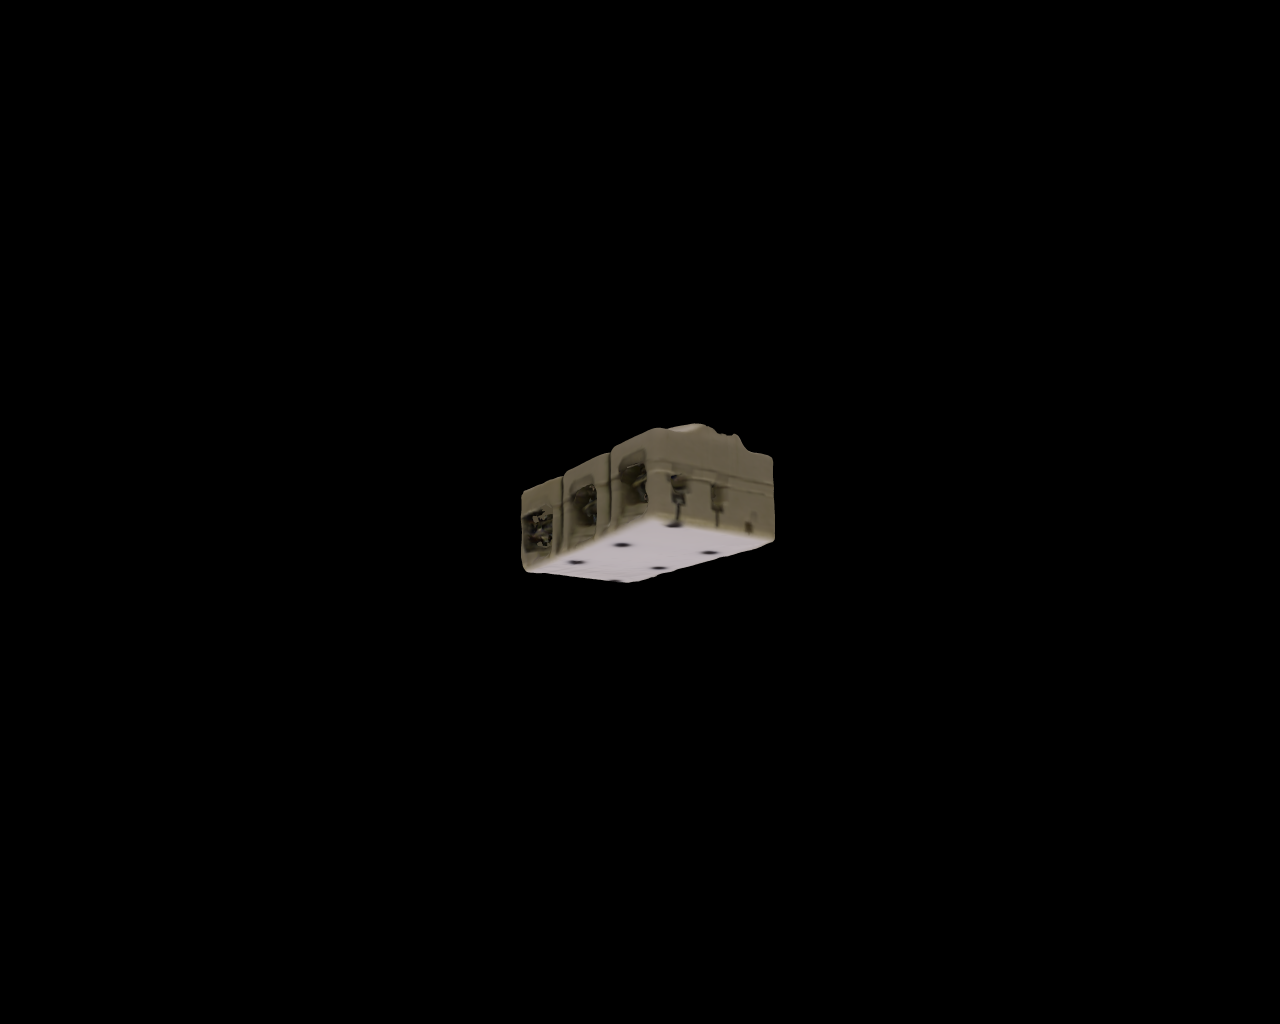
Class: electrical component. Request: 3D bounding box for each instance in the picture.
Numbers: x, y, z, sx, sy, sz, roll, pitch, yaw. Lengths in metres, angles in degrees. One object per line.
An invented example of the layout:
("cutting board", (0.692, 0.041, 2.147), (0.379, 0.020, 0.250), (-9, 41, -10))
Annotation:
("electrical component", (0.001, -0.003, 0.650), (0.089, 0.062, 0.150), (11, -19, -34))
